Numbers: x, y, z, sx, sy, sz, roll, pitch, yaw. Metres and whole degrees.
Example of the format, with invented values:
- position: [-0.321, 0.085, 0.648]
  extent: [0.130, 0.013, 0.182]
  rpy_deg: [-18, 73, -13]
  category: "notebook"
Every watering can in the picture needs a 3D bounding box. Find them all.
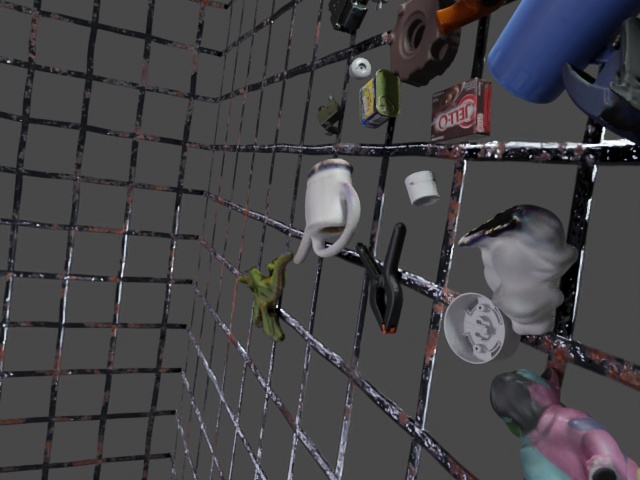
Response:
- position: [0.004, -0.063, 1.244]
  extent: [0.343, 0.104, 0.227]
  rpy_deg: [151, 123, -61]
  category: "watering can"

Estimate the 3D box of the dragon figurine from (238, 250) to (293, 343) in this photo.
- position: [-0.137, 0.182, 1.541]
  extent: [0.405, 0.123, 0.244]
  rpy_deg: [-30, 75, 63]
  category: "dragon figurine"

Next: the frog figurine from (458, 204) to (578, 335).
- position: [0.273, 0.039, 0.673]
  extent: [0.159, 0.124, 0.135]
  rpy_deg: [56, 140, 0]
  category: "frog figurine"
